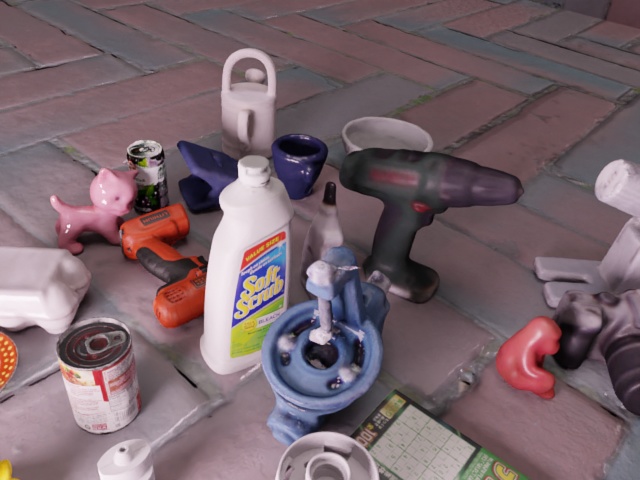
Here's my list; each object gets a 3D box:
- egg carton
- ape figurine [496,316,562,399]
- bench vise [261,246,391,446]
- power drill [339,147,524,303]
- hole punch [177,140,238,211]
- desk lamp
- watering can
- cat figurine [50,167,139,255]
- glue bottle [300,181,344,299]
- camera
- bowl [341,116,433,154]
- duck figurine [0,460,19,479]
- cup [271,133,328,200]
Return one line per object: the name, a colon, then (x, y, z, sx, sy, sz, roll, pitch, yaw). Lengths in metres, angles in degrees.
egg carton: (-0.357, 0.059, 0.684, 0.150, 0.069, 0.107, 3, 36, -5)
ape figurine: (0.249, 0.128, 0.662, 0.076, 0.092, 0.078, 22, 39, 21)
bench vise: (0.011, 0.076, 0.589, 0.121, 0.220, 0.207, 11, 37, 7)
power drill: (0.129, -0.025, 0.753, 0.229, 0.208, 0.076, 22, 39, 20)
hole punch: (-0.174, -0.111, 0.923, 0.101, 0.091, 0.108, -12, 40, -23)
desk lamp: (0.425, -0.005, 0.766, 0.203, 0.214, 0.118, 5, 36, -2)
watering can: (-0.129, -0.251, 1.031, 0.101, 0.194, 0.172, -9, 39, -19)
cat figurine: (-0.309, -0.053, 0.800, 0.128, 0.118, 0.067, -15, 41, -26)
glue bottle: (0.007, 0.003, 0.727, 0.037, 0.173, 0.078, -10, 39, -20)
camera: (0.359, 0.126, 0.674, 0.143, 0.101, 0.137, 10, 37, 5)
bowl: (0.118, -0.157, 1.043, 0.167, 0.075, 0.167, 4, 36, -3)
duck figurine: (-0.297, 0.216, 0.467, 0.105, 0.086, 0.077, -16, 42, -27)
cup: (-0.032, -0.107, 0.936, 0.092, 0.095, 0.117, -6, 38, -16)
